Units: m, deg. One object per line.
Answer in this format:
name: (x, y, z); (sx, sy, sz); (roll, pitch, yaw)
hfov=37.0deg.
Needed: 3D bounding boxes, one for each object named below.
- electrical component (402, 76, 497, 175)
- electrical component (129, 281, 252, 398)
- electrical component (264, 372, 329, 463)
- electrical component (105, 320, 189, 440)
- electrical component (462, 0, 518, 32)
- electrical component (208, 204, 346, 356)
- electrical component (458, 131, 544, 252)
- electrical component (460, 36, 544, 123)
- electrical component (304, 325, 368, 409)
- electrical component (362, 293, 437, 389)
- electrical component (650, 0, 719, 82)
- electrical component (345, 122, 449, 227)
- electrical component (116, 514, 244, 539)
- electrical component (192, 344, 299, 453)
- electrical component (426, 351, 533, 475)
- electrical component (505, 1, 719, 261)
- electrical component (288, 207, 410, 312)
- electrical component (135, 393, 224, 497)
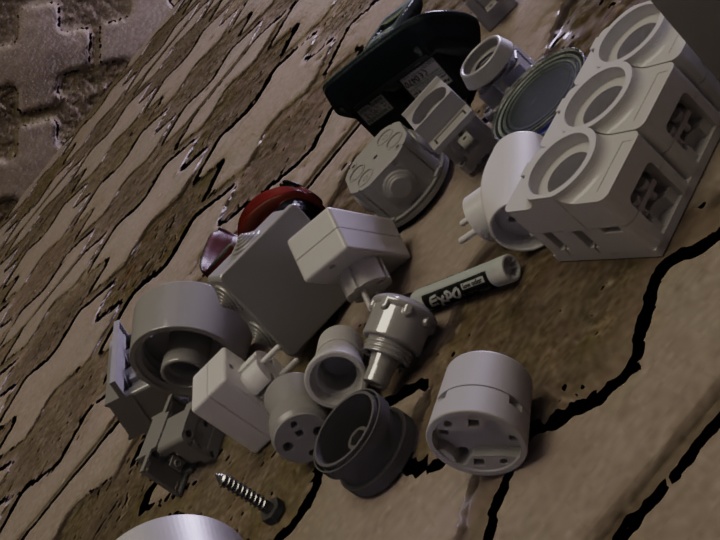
electrical component: (0.073, -0.111, 0.841); (0.042, 0.064, 0.081); (-46, 24, 11)
electrical component: (-0.149, 0.068, 0.938); (0.108, 0.108, 0.060); (-35, 35, 33)
electrical component: (-0.044, 0.105, 0.767); (0.045, 0.045, 0.055); (-47, 24, 11)
electrical component: (-0.205, 0.101, 1.036); (0.063, 0.078, 0.121); (-27, 26, 2)
electrical component: (0.110, -0.258, 0.993); (0.048, 0.055, 0.066); (-43, 25, 18)
electrical component: (-0.062, 0.008, 0.870); (0.099, 0.099, 0.048); (-47, 17, -18)
electrical component: (0.097, -0.044, 0.727); (0.079, 0.044, 0.077); (-35, 28, 33)
electrical component: (0.112, -0.148, 0.835); (0.066, 0.055, 0.048); (-38, 27, 29)
electrical component: (-0.015, 0.066, 0.769); (0.044, 0.044, 0.065); (-45, 11, 15)
electrical component: (0.022, 0.050, 0.731); (0.048, 0.048, 0.062); (-5, 57, 59)
electrical component: (0.215, -0.145, 0.572); (0.078, 0.113, 0.057); (-12, 42, 56)
electrical component: (0.030, -0.078, 0.887); (0.080, 0.051, 0.080); (-40, 26, 25)
electrical component: (-0.111, 0.213, 0.663); (0.108, 0.108, 0.060); (-49, 30, 5)
electrical component: (-0.080, 0.088, 0.830); (0.077, 0.066, 0.047); (-44, 25, 16)
electrical component: (0.068, 0.078, 0.595); (0.055, 0.055, 0.047); (-31, 27, 38)
electrical component: (0.161, -0.085, 0.648); (0.089, 0.062, 0.150); (-3, 53, 60)
electrical component: (0.000, 0.000, 0.814); (0.047, 0.083, 0.075); (-38, 65, 28)
electrical component: (-0.148, 0.143, 0.905); (0.064, 0.042, 0.081); (-30, 32, 37)
